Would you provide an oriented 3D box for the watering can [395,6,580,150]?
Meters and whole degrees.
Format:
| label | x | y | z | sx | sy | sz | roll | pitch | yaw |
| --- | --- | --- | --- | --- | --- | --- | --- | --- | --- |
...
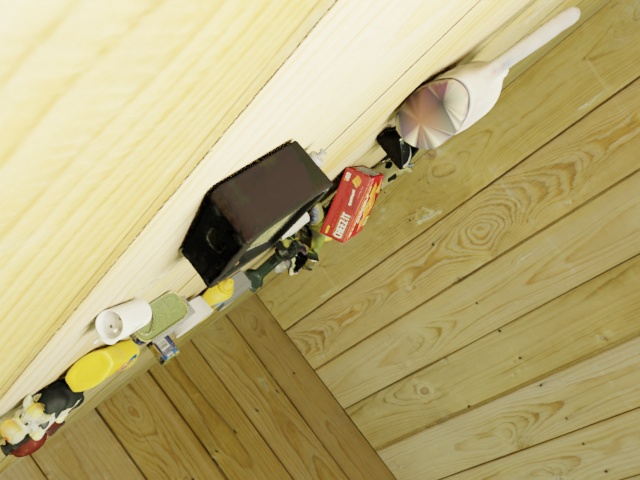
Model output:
| label | x | y | z | sx | sy | sz | roll | pitch | yaw |
| --- | --- | --- | --- | --- | --- | --- | --- | --- | --- |
| watering can | 0.266 | -0.267 | 0.893 | 0.228 | 0.104 | 0.342 | -35 | 178 | -40 |

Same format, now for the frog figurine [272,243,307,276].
| label | x | y | z | sx | sy | sz | roll | pitch | yaw |
| --- | --- | --- | --- | --- | --- | --- | --- | --- | --- |
| frog figurine | -0.125 | 0.063 | 1.879 | 0.160 | 0.120 | 0.140 | 11 | -134 | 43 |

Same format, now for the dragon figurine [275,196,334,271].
| label | x | y | z | sx | sy | sz | roll | pitch | yaw |
| --- | --- | --- | --- | --- | --- | --- | --- | --- | --- |
| dragon figurine | 0.004 | -0.067 | 1.335 | 0.247 | 0.122 | 0.403 | -57 | -179 | -29 |
